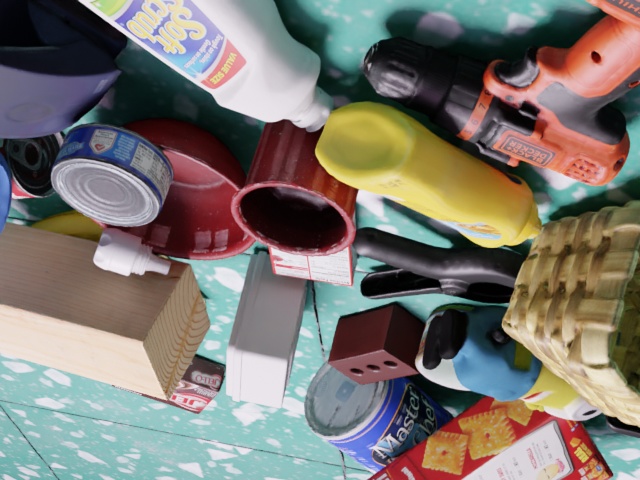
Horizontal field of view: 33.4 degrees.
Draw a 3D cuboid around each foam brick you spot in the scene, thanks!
[{"bbox_3d":[0.056,0.101,1.022,0.053,0.051,0.078,36,143,-31],"label":"foam brick"}]

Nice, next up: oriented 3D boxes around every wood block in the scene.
[{"bbox_3d":[-0.214,0.060,0.950,0.206,0.090,0.090,12,141,21],"label":"wood block"}]

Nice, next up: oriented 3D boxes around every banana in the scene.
[{"bbox_3d":[-0.231,0.001,1.004,0.198,0.037,0.069,-6,140,31],"label":"banana"}]

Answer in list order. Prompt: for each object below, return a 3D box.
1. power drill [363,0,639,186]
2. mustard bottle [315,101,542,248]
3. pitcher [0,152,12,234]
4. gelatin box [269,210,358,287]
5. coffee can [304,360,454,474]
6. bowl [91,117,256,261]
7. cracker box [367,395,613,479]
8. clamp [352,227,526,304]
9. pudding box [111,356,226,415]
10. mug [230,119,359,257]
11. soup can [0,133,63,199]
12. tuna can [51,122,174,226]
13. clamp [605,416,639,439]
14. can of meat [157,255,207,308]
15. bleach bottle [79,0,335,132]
[{"bbox_3d":[0.134,-0.116,0.642,0.184,0.057,0.188,20,150,-8],"label":"power drill"},{"bbox_3d":[0.094,-0.037,0.755,0.191,0.058,0.096,22,177,-39],"label":"mustard bottle"},{"bbox_3d":[-0.363,-0.068,0.826,0.243,0.145,0.149,19,155,20],"label":"pitcher"},{"bbox_3d":[-0.006,0.001,0.913,0.073,0.030,0.089,8,148,10],"label":"gelatin box"},{"bbox_3d":[0.066,0.187,1.105,0.103,0.102,0.140,-13,139,38],"label":"coffee can"},{"bbox_3d":[-0.119,-0.049,0.858,0.162,0.055,0.162,12,148,7],"label":"bowl"},{"bbox_3d":[0.169,0.238,1.068,0.214,0.072,0.164,-35,134,4],"label":"cracker box"},{"bbox_3d":[0.106,0.023,0.883,0.172,0.039,0.120,-1,162,16],"label":"clamp"},{"bbox_3d":[-0.174,0.157,1.225,0.113,0.039,0.090,22,148,-11],"label":"pudding box"},{"bbox_3d":[-0.013,-0.040,0.800,0.093,0.081,0.117,16,149,-1],"label":"mug"},{"bbox_3d":[-0.271,-0.066,0.888,0.102,0.068,0.068,-3,144,29],"label":"soup can"},{"bbox_3d":[-0.154,-0.047,0.789,0.086,0.033,0.086,11,148,7],"label":"tuna can"},{"bbox_3d":[0.393,0.199,1.043,0.165,0.036,0.209,-16,137,42],"label":"clamp"},{"bbox_3d":[-0.175,0.060,1.055,0.084,0.057,0.102,-1,143,30],"label":"can of meat"},{"bbox_3d":[-0.077,-0.151,0.675,0.103,0.068,0.250,-17,138,42],"label":"bleach bottle"}]
